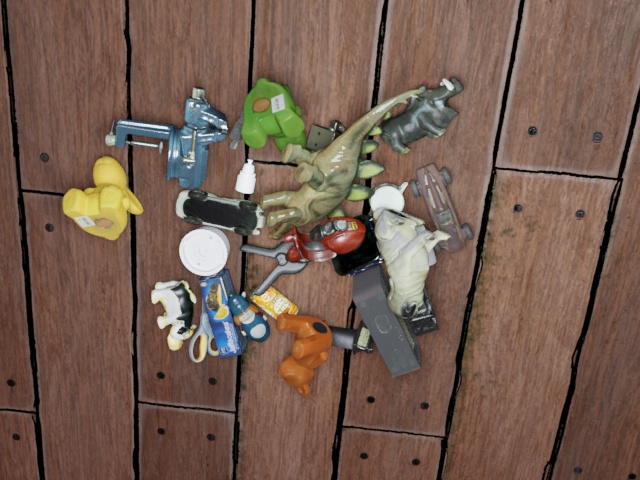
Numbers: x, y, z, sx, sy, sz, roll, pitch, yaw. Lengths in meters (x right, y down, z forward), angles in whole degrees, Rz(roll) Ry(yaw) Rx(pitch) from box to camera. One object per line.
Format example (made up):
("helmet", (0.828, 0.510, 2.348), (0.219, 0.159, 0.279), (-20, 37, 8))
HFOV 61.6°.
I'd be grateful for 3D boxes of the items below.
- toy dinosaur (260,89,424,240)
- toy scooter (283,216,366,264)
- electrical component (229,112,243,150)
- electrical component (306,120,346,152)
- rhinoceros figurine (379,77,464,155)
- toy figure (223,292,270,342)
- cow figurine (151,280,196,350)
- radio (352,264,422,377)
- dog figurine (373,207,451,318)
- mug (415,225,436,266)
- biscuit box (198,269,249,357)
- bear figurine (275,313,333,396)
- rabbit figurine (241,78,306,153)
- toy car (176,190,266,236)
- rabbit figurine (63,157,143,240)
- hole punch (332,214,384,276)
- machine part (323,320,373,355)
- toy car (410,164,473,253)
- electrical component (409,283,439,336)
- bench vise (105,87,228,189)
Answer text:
("toy dinosaur", (0.020, -0.133, 1.080), (0.198, 0.105, 0.471), (3, 144, -34))
("toy scooter", (-0.002, -0.003, 1.109), (0.184, 0.135, 0.075), (-21, 65, 20))
("electrical component", (-0.171, -0.233, 1.139), (0.021, 0.063, 0.094), (29, 108, -4))
("electrical component", (0.015, -0.206, 1.146), (0.078, 0.045, 0.102), (19, 106, 28))
("rhinoceros figurine", (0.212, -0.254, 1.103), (0.190, 0.073, 0.112), (-34, 90, 15))
("toy figure", (-0.163, 0.178, 1.236), (0.058, 0.064, 0.154), (11, 146, 33))
("cow figurine", (-0.333, 0.177, 1.275), (0.098, 0.068, 0.167), (-11, 106, 2))
("radio", (0.151, 0.182, 1.201), (0.073, 0.131, 0.229), (-25, 103, 13))
("dog figurine", (0.154, 0.045, 1.096), (0.173, 0.121, 0.190), (37, 110, 41))
("mug", (0.190, 0.010, 1.172), (0.110, 0.081, 0.107), (-14, 93, -14))
("biscuit box", (-0.225, 0.173, 1.264), (0.059, 0.063, 0.202), (-10, 105, 10))
("bear figurine", (-0.055, 0.265, 1.226), (0.132, 0.120, 0.195), (3, 129, -40))
("rabbit figurine", (-0.089, -0.236, 1.099), (0.121, 0.170, 0.159), (-24, 62, 9))
("toy car", (-0.221, -0.062, 1.200), (0.202, 0.056, 0.073), (12, 101, -1))
("rabbit figurine", (-0.453, -0.098, 1.167), (0.122, 0.173, 0.162), (-15, 149, 10))
("hole punch", (0.082, 0.015, 1.188), (0.142, 0.092, 0.116), (-26, 72, 21))
("machine part", (0.060, 0.224, 1.257), (0.139, 0.084, 0.039), (5, 139, 12))
("toy car", (0.263, -0.064, 1.162), (0.089, 0.053, 0.202), (-20, 105, 13))
("electrical component", (0.218, 0.144, 1.183), (0.058, 0.115, 0.134), (-16, 148, 10))
("bench vise", (-0.317, -0.216, 1.117), (0.241, 0.129, 0.223), (5, 128, -16))
